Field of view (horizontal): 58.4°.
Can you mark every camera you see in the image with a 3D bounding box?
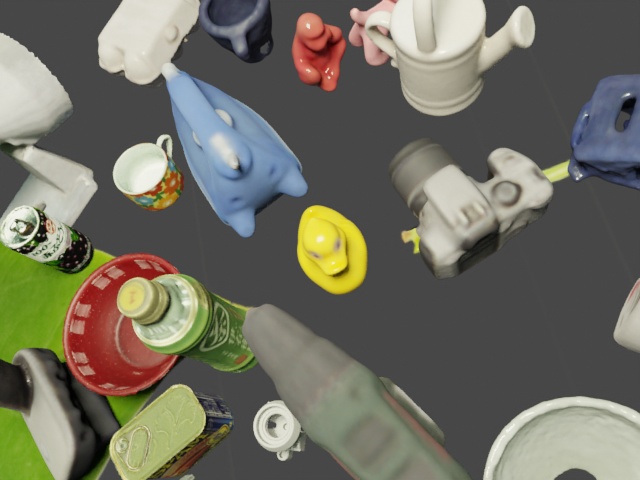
[{"bbox_3d":[0.143,-0.053,0.594,0.143,0.101,0.136,-34,66,1],"label":"camera"}]

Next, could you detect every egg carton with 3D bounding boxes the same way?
[{"bbox_3d":[-0.235,-0.286,0.796,0.107,0.069,0.150,23,78,21],"label":"egg carton"}]

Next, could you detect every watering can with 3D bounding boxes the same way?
[{"bbox_3d":[0.133,-0.226,0.607,0.172,0.194,0.101,-8,69,12],"label":"watering can"}]

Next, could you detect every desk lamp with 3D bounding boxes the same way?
[{"bbox_3d":[-0.368,-0.107,0.688,0.117,0.214,0.203,24,79,22],"label":"desk lamp"}]

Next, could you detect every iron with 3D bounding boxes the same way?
[{"bbox_3d":[-0.129,-0.134,0.673,0.118,0.142,0.257,-38,66,0],"label":"iron"}]

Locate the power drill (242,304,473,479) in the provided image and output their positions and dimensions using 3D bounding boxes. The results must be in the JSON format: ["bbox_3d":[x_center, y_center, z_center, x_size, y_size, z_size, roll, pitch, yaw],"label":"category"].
[{"bbox_3d":[0.042,0.156,0.486,0.229,0.209,0.075,41,85,24],"label":"power drill"}]

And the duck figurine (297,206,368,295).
[{"bbox_3d":[0.006,0.002,0.619,0.077,0.086,0.104,-26,66,5],"label":"duck figurine"}]

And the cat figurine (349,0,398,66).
[{"bbox_3d":[0.086,-0.294,0.686,0.128,0.118,0.067,-40,66,-1],"label":"cat figurine"}]

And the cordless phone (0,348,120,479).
[{"bbox_3d":[-0.309,0.176,0.586,0.094,0.185,0.147,-44,66,-3],"label":"cordless phone"}]

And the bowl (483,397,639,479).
[{"bbox_3d":[0.223,0.222,0.488,0.167,0.075,0.167,-5,70,13],"label":"bowl"}]

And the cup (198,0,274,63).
[{"bbox_3d":[-0.094,-0.264,0.736,0.091,0.095,0.117,-16,67,9],"label":"cup"}]

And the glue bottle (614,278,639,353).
[{"bbox_3d":[0.290,0.046,0.479,0.037,0.173,0.078,21,77,21],"label":"glue bottle"}]

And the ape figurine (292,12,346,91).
[{"bbox_3d":[-0.005,-0.240,0.706,0.078,0.092,0.076,-40,66,-1],"label":"ape figurine"}]

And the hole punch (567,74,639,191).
[{"bbox_3d":[0.311,-0.113,0.576,0.100,0.091,0.109,19,77,21],"label":"hole punch"}]
